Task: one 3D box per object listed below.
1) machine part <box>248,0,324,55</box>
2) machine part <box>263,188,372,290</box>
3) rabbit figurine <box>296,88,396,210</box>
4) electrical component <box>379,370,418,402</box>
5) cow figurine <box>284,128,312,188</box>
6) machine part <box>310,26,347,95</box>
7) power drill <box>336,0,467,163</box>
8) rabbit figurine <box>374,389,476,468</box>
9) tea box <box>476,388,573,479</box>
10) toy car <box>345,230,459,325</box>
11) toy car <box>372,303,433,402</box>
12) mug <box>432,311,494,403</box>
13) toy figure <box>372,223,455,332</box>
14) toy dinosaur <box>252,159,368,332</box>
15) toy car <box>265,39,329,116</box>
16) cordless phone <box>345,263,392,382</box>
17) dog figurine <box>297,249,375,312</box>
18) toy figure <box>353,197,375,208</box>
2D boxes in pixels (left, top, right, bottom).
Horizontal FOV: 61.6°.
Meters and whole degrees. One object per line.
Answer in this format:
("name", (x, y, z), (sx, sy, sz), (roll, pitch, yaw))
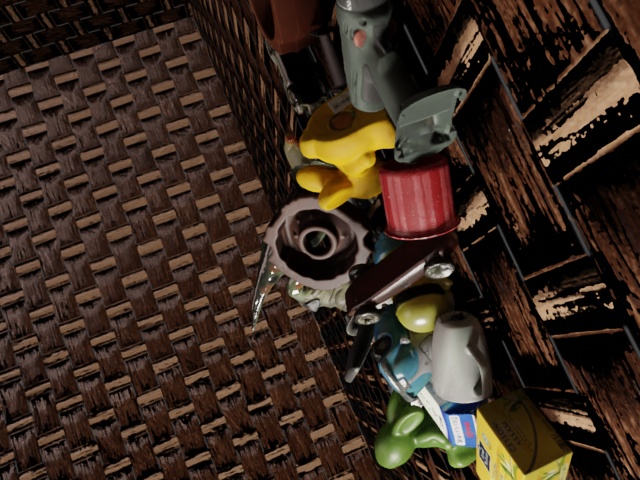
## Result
("machine part", (-0.068, -0.429, 0.889), (0.201, 0.087, 0.201), (-120, 11, -47))
("machine part", (-0.002, -0.003, 0.883), (0.056, 0.179, 0.179), (-72, -30, -58))
("rabbit figurine", (0.051, -0.113, 0.789), (0.122, 0.162, 0.173), (47, 178, 36))
("electrical component", (0.180, 0.298, 1.139), (0.119, 0.075, 0.047), (-124, 16, -45))
("cow figurine", (-0.027, -0.155, 1.287), (0.195, 0.085, 0.127), (65, 165, 12))
("machine part", (0.026, -0.270, 0.855), (0.084, 0.039, 0.138), (-112, 1, -75))
("power drill", (0.074, -0.201, 0.588), (0.207, 0.086, 0.231), (60, 169, 28))
("rabbit figurine", (0.173, 0.335, 0.937), (0.121, 0.170, 0.158), (-130, 20, -63))
("tea box", (0.251, 0.280, 0.678), (0.098, 0.068, 0.169), (-123, 14, -50))
("toy car", (0.107, 0.044, 0.730), (0.202, 0.053, 0.089), (-43, 41, 36))
("toy car", (0.144, 0.159, 0.832), (0.109, 0.103, 0.162), (56, -159, -24))
("mug", (0.191, 0.155, 0.716), (0.110, 0.081, 0.107), (-128, 28, -76))
("toy figure", (0.131, 0.055, 0.804), (0.180, 0.089, 0.082), (61, 177, 31))
("toy dinosaur", (-0.038, -0.022, 0.997), (0.131, 0.405, 0.192), (21, 161, 38))
("toy car", (-0.044, -0.327, 1.017), (0.056, 0.073, 0.201), (122, 127, -74))
("cordless phone", (0.085, 0.144, 0.931), (0.184, 0.089, 0.146), (-64, -1, -46))
("dog figurine", (0.058, 0.125, 1.081), (0.121, 0.191, 0.172), (79, 165, -49))
("toy figure", (0.065, -0.125, 0.890), (0.064, 0.058, 0.154), (-114, 2, -59))
